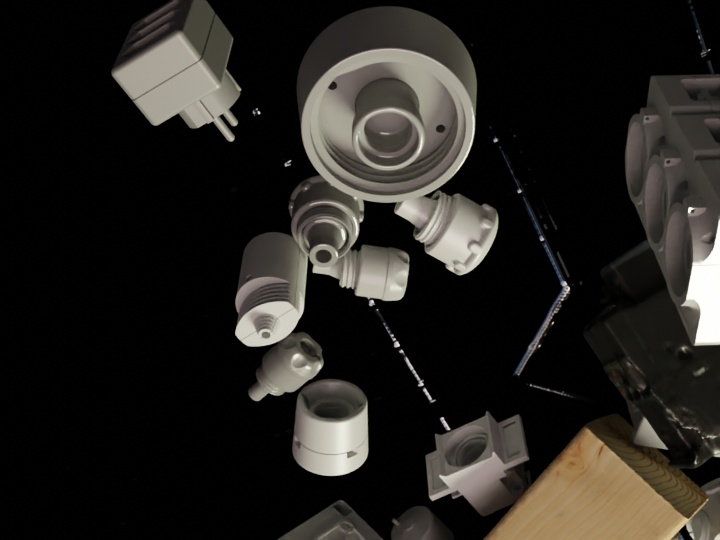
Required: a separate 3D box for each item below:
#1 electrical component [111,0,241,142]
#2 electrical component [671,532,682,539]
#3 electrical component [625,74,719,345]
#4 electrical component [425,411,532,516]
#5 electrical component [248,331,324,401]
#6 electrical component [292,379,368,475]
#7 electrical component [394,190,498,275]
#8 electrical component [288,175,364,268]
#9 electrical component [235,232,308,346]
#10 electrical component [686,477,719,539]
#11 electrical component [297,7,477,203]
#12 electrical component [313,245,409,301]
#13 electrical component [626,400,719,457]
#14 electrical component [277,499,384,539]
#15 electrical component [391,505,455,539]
[{"bbox_3d":[-0.093,-0.106,0.607,0.047,0.065,0.076,-27,121,18],"label":"electrical component"},{"bbox_3d":[0.224,0.225,0.843,0.061,0.061,0.096,-17,124,12],"label":"electrical component"},{"bbox_3d":[0.196,-0.038,0.601,0.062,0.150,0.089,-2,125,0],"label":"electrical component"},{"bbox_3d":[0.093,0.147,0.802,0.081,0.042,0.063,-27,124,19],"label":"electrical component"},{"bbox_3d":[-0.055,0.071,0.753,0.035,0.035,0.061,36,121,-23],"label":"electrical component"},{"bbox_3d":[-0.021,0.111,0.770,0.055,0.055,0.047,2,122,-1],"label":"electrical component"},{"bbox_3d":[0.052,-0.029,0.675,0.062,0.048,0.048,28,121,-11],"label":"electrical component"},{"bbox_3d":[-0.022,-0.026,0.666,0.048,0.062,0.048,0,126,0],"label":"electrical component"},{"bbox_3d":[-0.057,0.016,0.685,0.043,0.081,0.043,0,126,0],"label":"electrical component"},{"bbox_3d":[0.296,0.200,0.832,0.080,0.051,0.080,0,125,0],"label":"electrical component"},{"bbox_3d":[0.016,-0.090,0.621,0.108,0.060,0.108,0,126,0],"label":"electrical component"},{"bbox_3d":[0.000,0.000,0.702,0.061,0.035,0.035,8,125,-2],"label":"electrical component"},{"bbox_3d":[0.240,0.080,0.748,0.100,0.048,0.099,9,125,-6],"label":"electrical component"},{"bbox_3d":[-0.018,0.243,0.807,0.109,0.109,0.056,41,121,20],"label":"electrical component"},{"bbox_3d":[0.058,0.221,0.856,0.040,0.040,0.078,-31,120,20],"label":"electrical component"}]
